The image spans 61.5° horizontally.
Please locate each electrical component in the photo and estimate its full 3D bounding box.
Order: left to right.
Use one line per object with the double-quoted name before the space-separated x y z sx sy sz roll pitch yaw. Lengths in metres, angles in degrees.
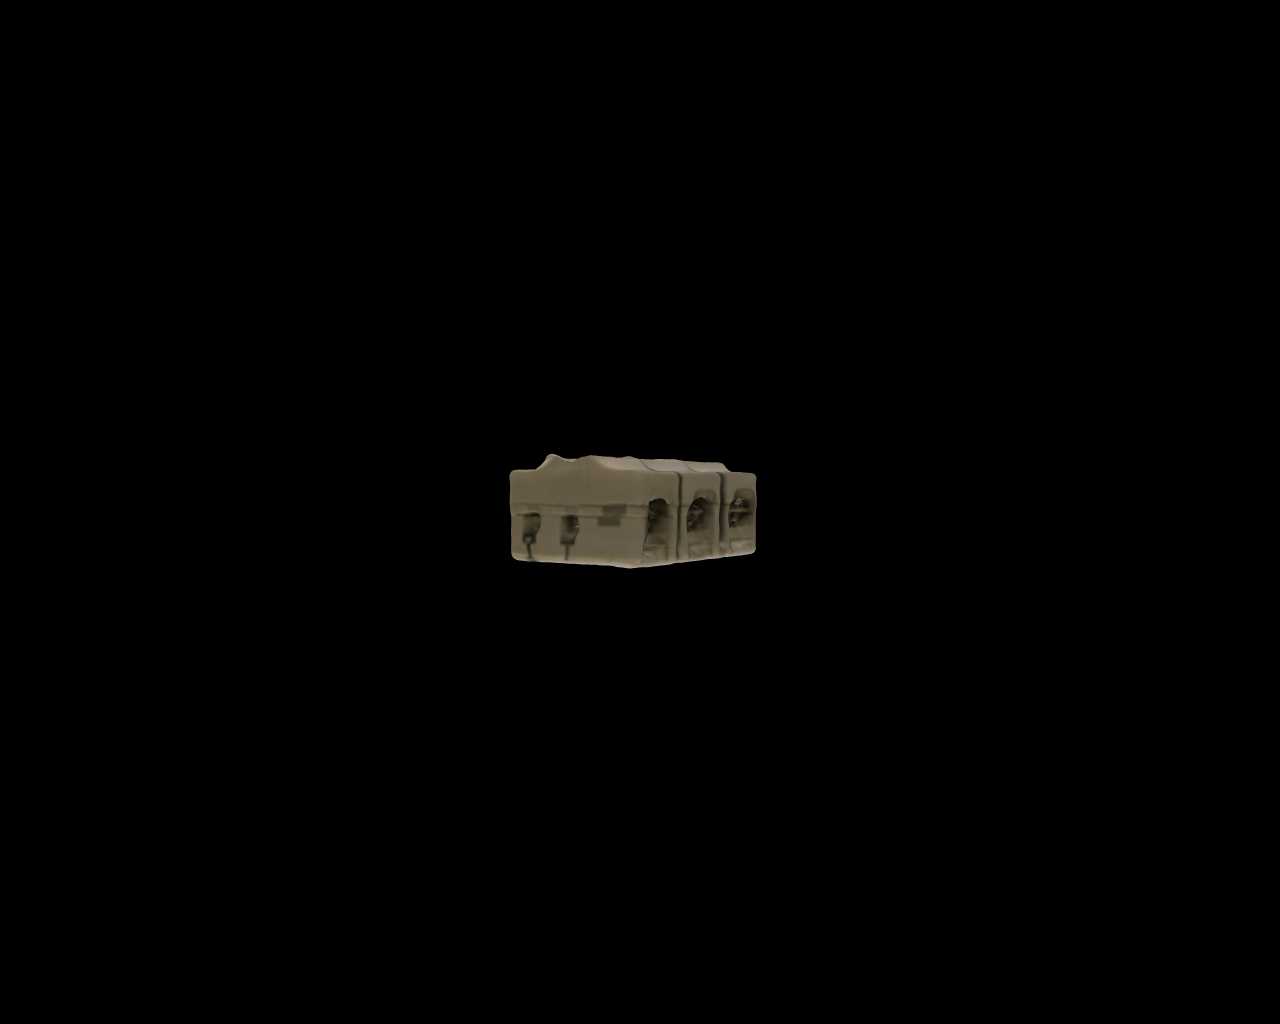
"electrical component" 0.001 -0.003 0.650 0.089 0.061 0.150 0 0 32
